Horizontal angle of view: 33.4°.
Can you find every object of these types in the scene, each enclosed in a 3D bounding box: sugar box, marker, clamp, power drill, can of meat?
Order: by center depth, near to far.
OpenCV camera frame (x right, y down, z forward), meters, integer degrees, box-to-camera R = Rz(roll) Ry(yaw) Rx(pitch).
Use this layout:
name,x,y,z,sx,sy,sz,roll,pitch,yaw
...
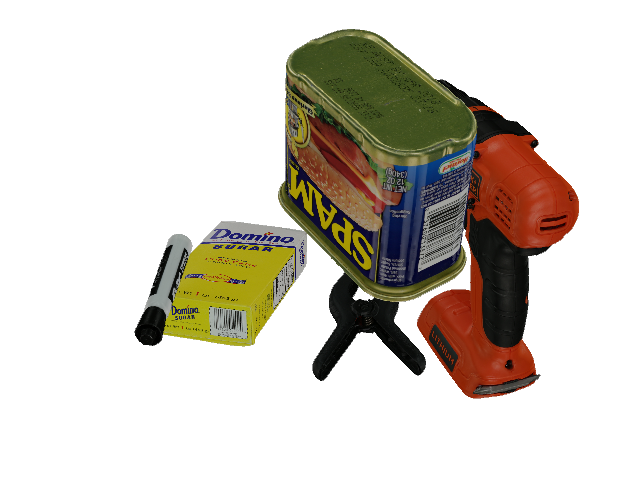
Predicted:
name,x,y,z,sx,sy,sz,roll,pitch,yaw
can of meat,0.025,-0.037,0.492,0.057,0.084,0.102,-24,49,-25
power drill,0.105,-0.001,0.735,0.057,0.188,0.184,-12,35,-15
marker,-0.110,0.034,0.755,0.020,0.020,0.121,0,31,5
sugar box,-0.079,0.035,0.986,0.093,0.048,0.176,7,26,12
clamp,0.060,0.089,1.188,0.120,0.171,0.039,7,-43,3
